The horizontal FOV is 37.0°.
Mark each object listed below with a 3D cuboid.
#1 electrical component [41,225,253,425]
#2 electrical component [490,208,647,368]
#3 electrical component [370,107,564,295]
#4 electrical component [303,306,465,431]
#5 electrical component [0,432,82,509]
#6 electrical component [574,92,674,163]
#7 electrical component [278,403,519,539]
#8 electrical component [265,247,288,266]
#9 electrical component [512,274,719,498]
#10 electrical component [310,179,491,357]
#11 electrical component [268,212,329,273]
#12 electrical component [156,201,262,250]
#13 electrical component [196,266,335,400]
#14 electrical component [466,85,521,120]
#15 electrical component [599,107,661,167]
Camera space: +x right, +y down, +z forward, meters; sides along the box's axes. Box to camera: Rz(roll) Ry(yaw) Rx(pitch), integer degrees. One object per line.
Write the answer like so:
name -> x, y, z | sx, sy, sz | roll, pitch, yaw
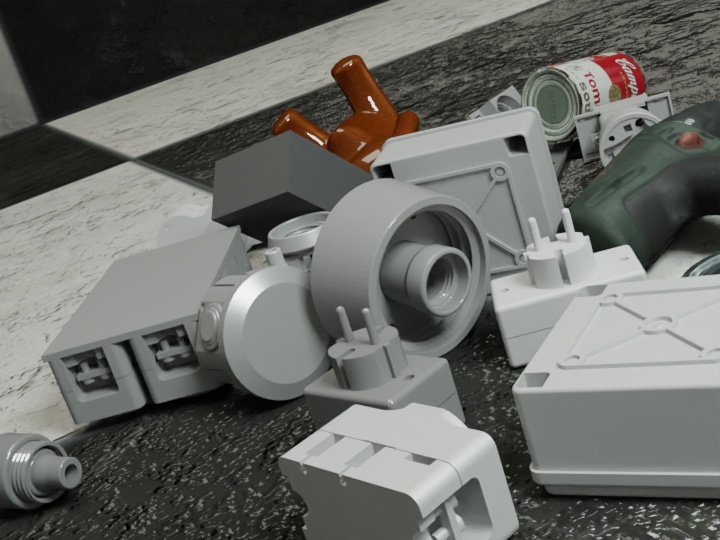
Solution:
electrical component -> -0.138, 0.037, 0.763 | 0.105, 0.060, 0.186 | -15, 18, 7
electrical component -> 0.114, 0.003, 0.601 | 0.083, 0.075, 0.047 | -15, 18, 8
electrical component -> 0.076, -0.041, 0.714 | 0.109, 0.108, 0.056 | -10, 22, 21
electrical component -> 0.007, 0.053, 0.552 | 0.066, 0.076, 0.047 | 2, 26, 46
electrical component -> -0.186, 0.114, 0.610 | 0.062, 0.043, 0.043 | -4, 22, 30
electrical component -> 0.224, -0.116, 0.900 | 0.081, 0.042, 0.063 | -14, 20, 13
electrical component -> 0.018, 0.094, 0.465 | 0.056, 0.050, 0.089 | -31, 22, -36
electrical component -> -0.051, 0.014, 0.746 | 0.035, 0.061, 0.035 | -16, 18, 5
electrical component -> 0.138, 0.048, 0.477 | 0.109, 0.056, 0.109 | -6, 21, 32
electrical component -> 0.031, 0.002, 0.638 | 0.108, 0.108, 0.060 | -30, 28, -32
electrical component -> -0.036, -0.008, 0.804 | 0.078, 0.057, 0.058 | -16, 18, 7
electrical component -> -0.119, -0.037, 0.973 | 0.138, 0.052, 0.073 | -15, 18, 8
electrical component -> -0.058, 0.038, 0.657 | 0.080, 0.080, 0.051 | -30, 16, -32
electrical component -> 0.126, -0.134, 1.018 | 0.081, 0.042, 0.064 | -36, -2, -45
electrical component -> 0.215, -0.100, 0.845 | 0.055, 0.055, 0.047 | -14, 15, 12
